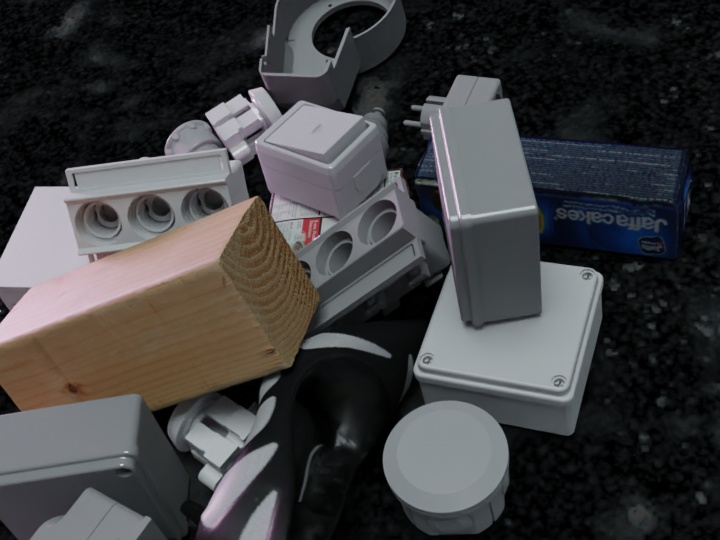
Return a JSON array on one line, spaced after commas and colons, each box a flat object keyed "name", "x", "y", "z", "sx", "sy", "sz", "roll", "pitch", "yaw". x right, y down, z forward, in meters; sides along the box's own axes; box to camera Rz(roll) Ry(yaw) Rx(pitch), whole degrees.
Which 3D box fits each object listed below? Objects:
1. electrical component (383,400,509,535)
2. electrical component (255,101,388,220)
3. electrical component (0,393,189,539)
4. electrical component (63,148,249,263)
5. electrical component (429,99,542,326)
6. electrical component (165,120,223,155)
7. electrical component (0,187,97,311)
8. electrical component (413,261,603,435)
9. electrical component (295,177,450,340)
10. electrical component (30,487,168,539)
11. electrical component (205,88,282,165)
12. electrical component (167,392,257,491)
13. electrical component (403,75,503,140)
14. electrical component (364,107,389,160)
[{"name": "electrical component", "x": 0.058, "y": 0.130, "z": 0.697, "sx": 0.080, "sy": 0.051, "sz": 0.080, "roll": -7, "pitch": 50, "yaw": 9}, {"name": "electrical component", "x": -0.036, "y": -0.092, "z": 0.847, "sx": 0.096, "sy": 0.061, "sz": 0.061, "roll": 22, "pitch": 55, "yaw": 32}, {"name": "electrical component", "x": -0.180, "y": 0.140, "z": 0.713, "sx": 0.109, "sy": 0.108, "sz": 0.056, "roll": -10, "pitch": 47, "yaw": 7}, {"name": "electrical component", "x": -0.147, "y": -0.048, "z": 0.802, "sx": 0.121, "sy": 0.078, "sz": 0.063, "roll": -6, "pitch": 21, "yaw": 9}, {"name": "electrical component", "x": 0.084, "y": -0.038, "z": 0.714, "sx": 0.056, "sy": 0.108, "sz": 0.108, "roll": -9, "pitch": 49, "yaw": 4}, {"name": "electrical component", "x": -0.137, "y": -0.097, "z": 0.939, "sx": 0.048, "sy": 0.048, "sz": 0.062, "roll": -35, "pitch": 59, "yaw": -15}, {"name": "electrical component", "x": -0.186, "y": -0.008, "z": 0.867, "sx": 0.186, "sy": 0.060, "sz": 0.105, "roll": 1, "pitch": 52, "yaw": 15}, {"name": "electrical component", "x": 0.106, "y": 0.049, "z": 0.748, "sx": 0.109, "sy": 0.056, "sz": 0.108, "roll": 8, "pitch": 54, "yaw": 21}, {"name": "electrical component", "x": 0.000, "y": 0.000, "z": 0.782, "sx": 0.121, "sy": 0.063, "sz": 0.078, "roll": -35, "pitch": 44, "yaw": 24}, {"name": "electrical component", "x": -0.184, "y": 0.235, "z": 0.637, "sx": 0.060, "sy": 0.105, "sz": 0.186, "roll": 20, "pitch": 59, "yaw": 28}, {"name": "electrical component", "x": -0.099, "y": -0.130, "z": 0.956, "sx": 0.055, "sy": 0.048, "sz": 0.066, "roll": -34, "pitch": 51, "yaw": -4}, {"name": "electrical component", "x": -0.101, "y": 0.115, "z": 0.755, "sx": 0.055, "sy": 0.048, "sz": 0.066, "roll": 30, "pitch": 63, "yaw": 24}, {"name": "electrical component", "x": 0.075, "y": -0.126, "z": 0.906, "sx": 0.077, "sy": 0.047, "sz": 0.065, "roll": 11, "pitch": 55, "yaw": 23}, {"name": "electrical component", "x": 0.005, "y": -0.107, "z": 0.912, "sx": 0.040, "sy": 0.040, "sz": 0.078, "roll": 6, "pitch": 53, "yaw": 19}]
